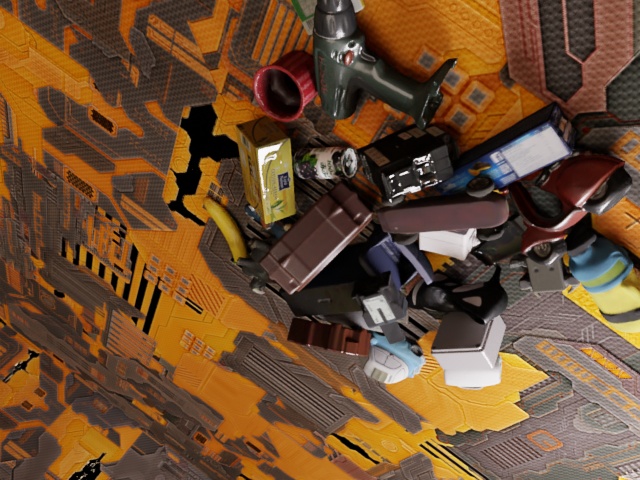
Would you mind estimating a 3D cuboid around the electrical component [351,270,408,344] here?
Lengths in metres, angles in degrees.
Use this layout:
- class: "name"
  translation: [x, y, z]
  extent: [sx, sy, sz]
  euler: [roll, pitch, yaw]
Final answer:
- class: "electrical component"
  translation: [0.112, 0.118, 0.923]
  extent: [0.075, 0.048, 0.119]
  euler: [-24, 113, 25]

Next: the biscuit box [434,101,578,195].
- class: "biscuit box"
  translation: [0.261, -0.116, 0.779]
  extent: [0.059, 0.063, 0.203]
  euler: [48, 139, -13]

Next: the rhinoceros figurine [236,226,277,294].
- class: "rhinoceros figurine"
  translation: [-0.121, 0.046, 1.197]
  extent: [0.112, 0.073, 0.190]
  euler: [29, 138, -6]

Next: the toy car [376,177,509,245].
- class: "toy car"
  translation: [0.183, -0.042, 0.815]
  extent: [0.202, 0.053, 0.089]
  euler: [-5, 123, 36]

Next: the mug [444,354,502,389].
- class: "mug"
  translation: [0.309, 0.263, 1.079]
  extent: [0.107, 0.081, 0.109]
  euler: [-1, 122, 24]

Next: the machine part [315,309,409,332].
- class: "machine part"
  translation: [0.073, 0.145, 1.138]
  extent: [0.243, 0.079, 0.079]
  euler: [7, 130, 30]

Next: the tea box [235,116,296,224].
- class: "tea box"
  translation: [-0.099, -0.127, 0.990]
  extent: [0.098, 0.068, 0.169]
  euler: [51, 154, 41]

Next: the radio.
- class: "radio"
  translation: [0.041, 0.076, 1.056]
  extent: [0.230, 0.131, 0.073]
  euler: [-11, 120, 41]

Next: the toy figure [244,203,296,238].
- class: "toy figure"
  translation: [-0.087, -0.033, 1.105]
  extent: [0.154, 0.058, 0.064]
  euler: [37, 134, 8]

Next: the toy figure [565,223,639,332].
- class: "toy figure"
  translation: [0.433, 0.059, 0.804]
  extent: [0.180, 0.082, 0.089]
  euler: [42, 135, -7]

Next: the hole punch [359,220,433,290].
- class: "hole punch"
  translation: [0.144, 0.024, 0.949]
  extent: [0.142, 0.116, 0.092]
  euler: [46, 132, -14]

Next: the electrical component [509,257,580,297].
- class: "electrical component"
  translation: [0.371, 0.057, 0.876]
  extent: [0.102, 0.045, 0.078]
  euler: [-19, 87, 41]

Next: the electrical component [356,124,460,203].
- class: "electrical component"
  translation: [0.136, -0.122, 0.807]
  extent: [0.134, 0.115, 0.058]
  euler: [-23, 123, -3]

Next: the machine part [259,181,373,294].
- class: "machine part"
  translation: [-0.002, -0.003, 0.936]
  extent: [0.087, 0.201, 0.201]
  euler: [46, -176, 3]

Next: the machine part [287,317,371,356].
- class: "machine part"
  translation: [0.021, 0.199, 1.115]
  extent: [0.179, 0.056, 0.179]
  euler: [10, 171, 2]

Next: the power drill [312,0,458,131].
- class: "power drill"
  translation: [0.081, -0.250, 0.758]
  extent: [0.207, 0.086, 0.231]
  euler: [21, 145, 9]

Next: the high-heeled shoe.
- class: "high-heeled shoe"
  translation: [0.227, 0.120, 0.955]
  extent: [0.086, 0.145, 0.249]
  euler: [48, 136, -10]

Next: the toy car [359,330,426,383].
- class: "toy car"
  translation: [0.142, 0.259, 1.176]
  extent: [0.162, 0.103, 0.109]
  euler: [30, 139, 12]

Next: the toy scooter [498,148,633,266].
- class: "toy scooter"
  translation: [0.331, -0.064, 0.762]
  extent: [0.135, 0.075, 0.183]
  euler: [52, 127, 26]

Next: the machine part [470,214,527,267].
- class: "machine part"
  translation: [0.312, 0.002, 0.870]
  extent: [0.084, 0.039, 0.139]
  euler: [41, 138, -12]
